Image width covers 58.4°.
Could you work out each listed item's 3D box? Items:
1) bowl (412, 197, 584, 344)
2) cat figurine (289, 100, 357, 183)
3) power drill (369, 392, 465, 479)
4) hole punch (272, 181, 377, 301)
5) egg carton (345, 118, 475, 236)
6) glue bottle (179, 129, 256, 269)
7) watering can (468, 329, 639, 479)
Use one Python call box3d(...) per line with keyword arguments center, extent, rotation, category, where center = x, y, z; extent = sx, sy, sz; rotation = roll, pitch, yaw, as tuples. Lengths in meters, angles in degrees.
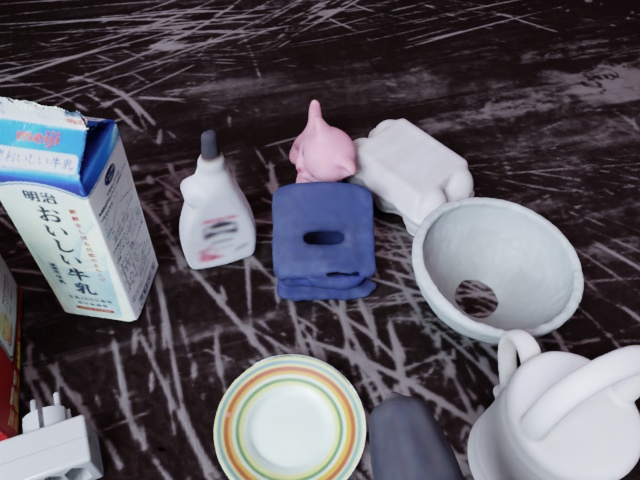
box3d(center=(0.169, 0.040, 0.579), extent=(0.167, 0.075, 0.167), rotation=(3, 52, -3), category="bowl")
box3d(center=(0.003, -0.102, 0.647), extent=(0.067, 0.118, 0.127), rotation=(-5, 53, -8), category="cat figurine")
box3d(center=(0.064, 0.232, 0.336), extent=(0.076, 0.208, 0.229), rotation=(-11, 54, -13), category="power drill")
box3d(center=(0.005, 0.002, 0.583), extent=(0.108, 0.091, 0.101), rotation=(-2, 52, -6), category="hole punch")
box3d(center=(0.101, -0.075, 0.665), extent=(0.150, 0.069, 0.107), rotation=(39, 59, 23), category="egg carton")
box3d(center=(-0.102, -0.038, 0.553), extent=(0.078, 0.173, 0.037), rotation=(-18, 56, -17), category="glue bottle")
box3d(center=(0.190, 0.141, 0.426), extent=(0.101, 0.194, 0.172), rotation=(-32, 61, -26), category="watering can")
